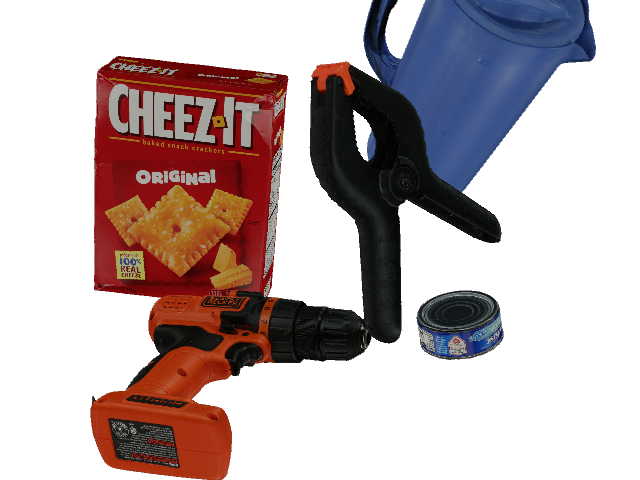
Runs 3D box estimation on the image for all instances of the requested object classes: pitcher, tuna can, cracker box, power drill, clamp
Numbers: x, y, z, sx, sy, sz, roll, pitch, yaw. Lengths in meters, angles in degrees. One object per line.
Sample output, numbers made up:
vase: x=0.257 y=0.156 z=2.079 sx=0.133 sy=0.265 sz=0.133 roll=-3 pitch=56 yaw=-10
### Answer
pitcher: x=0.118 y=-0.147 z=0.959 sx=0.144 sy=0.149 sz=0.243 roll=-7 pitch=-31 yaw=-24
tuna can: x=0.141 y=0.084 z=1.084 sx=0.086 sy=0.034 sz=0.086 roll=-10 pitch=24 yaw=4
cracker box: x=-0.122 y=-0.051 z=0.985 sx=0.164 sy=0.214 sz=0.072 roll=7 pitch=22 yaw=4
power drill: x=-0.070 y=0.100 z=0.795 sx=0.185 sy=0.057 sz=0.187 roll=1 pitch=24 yaw=19
clamp: x=0.037 y=-0.025 z=0.650 sx=0.039 sy=0.171 sz=0.120 roll=-6 pitch=39 yaw=52
